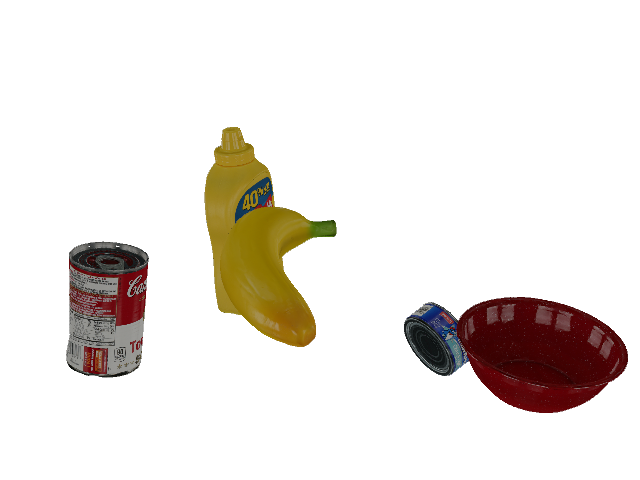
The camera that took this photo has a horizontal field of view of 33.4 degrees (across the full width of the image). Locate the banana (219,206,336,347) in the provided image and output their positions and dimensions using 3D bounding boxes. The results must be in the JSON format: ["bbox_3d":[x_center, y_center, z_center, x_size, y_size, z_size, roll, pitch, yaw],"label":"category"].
[{"bbox_3d":[-0.030,0.013,0.673,0.069,0.037,0.197,0,21,5],"label":"banana"}]

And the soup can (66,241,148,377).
[{"bbox_3d":[-0.188,0.060,0.934,0.068,0.102,0.068,6,19,-2],"label":"soup can"}]

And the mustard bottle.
[{"bbox_3d":[-0.082,-0.025,1.118,0.058,0.191,0.096,7,26,28],"label":"mustard bottle"}]

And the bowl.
[{"bbox_3d":[0.208,0.117,1.023,0.162,0.055,0.162,4,27,-2],"label":"bowl"}]

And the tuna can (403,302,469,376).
[{"bbox_3d":[0.139,0.118,1.269,0.033,0.086,0.086,-34,15,-23],"label":"tuna can"}]
